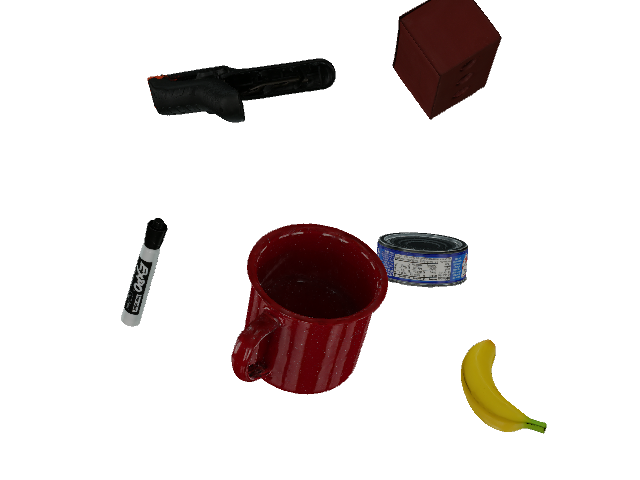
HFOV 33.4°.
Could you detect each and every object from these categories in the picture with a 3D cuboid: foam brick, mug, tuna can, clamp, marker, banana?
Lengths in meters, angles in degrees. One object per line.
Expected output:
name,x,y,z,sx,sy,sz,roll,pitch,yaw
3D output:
foam brick,0.088,-0.133,0.754,0.053,0.051,0.078,-31,-15,-8
mug,-0.015,0.055,0.712,0.093,0.082,0.117,33,46,21
tuna can,0.094,0.017,0.994,0.086,0.034,0.086,3,12,-1
clamp,-0.073,-0.127,0.880,0.120,0.039,0.172,-17,21,-37
marker,-0.166,0.030,1.004,0.020,0.121,0.020,15,32,-10
banana,0.202,0.174,1.270,0.069,0.037,0.198,9,24,-15
